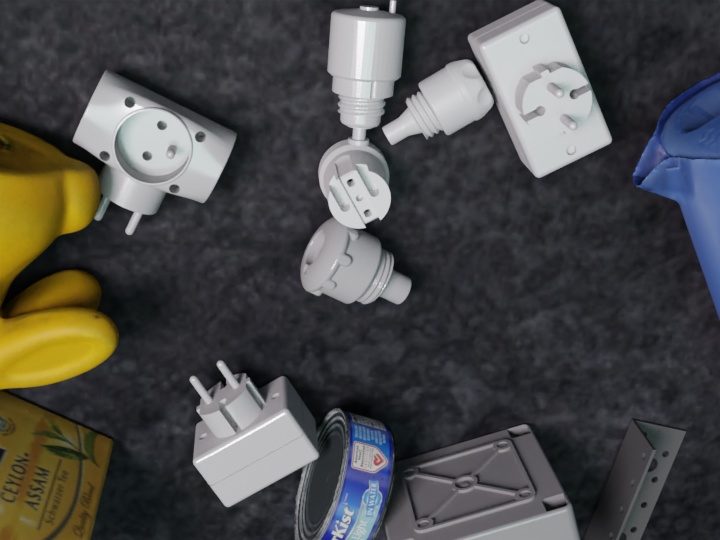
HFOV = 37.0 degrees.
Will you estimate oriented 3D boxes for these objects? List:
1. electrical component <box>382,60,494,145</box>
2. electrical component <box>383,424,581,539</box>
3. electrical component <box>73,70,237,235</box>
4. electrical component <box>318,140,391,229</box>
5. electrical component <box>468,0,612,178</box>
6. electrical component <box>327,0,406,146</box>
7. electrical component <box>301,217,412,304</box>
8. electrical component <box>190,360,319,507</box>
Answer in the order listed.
[{"bbox_3d":[0.041,-0.089,0.598,0.061,0.035,0.035,-29,111,8],"label":"electrical component"},{"bbox_3d":[0.070,0.152,0.652,0.109,0.108,0.056,-16,109,0],"label":"electrical component"},{"bbox_3d":[-0.119,-0.057,0.587,0.077,0.044,0.079,25,107,-14],"label":"electrical component"},{"bbox_3d":[-0.002,-0.048,0.601,0.040,0.046,0.040,-2,115,-4],"label":"electrical component"},{"bbox_3d":[0.102,-0.094,0.580,0.047,0.075,0.083,-26,111,4],"label":"electrical component"},{"bbox_3d":[0.002,-0.107,0.583,0.040,0.040,0.078,2,110,-7],"label":"electrical component"},{"bbox_3d":[0.000,0.000,0.622,0.062,0.048,0.048,26,106,-22],"label":"electrical component"},{"bbox_3d":[-0.072,0.088,0.645,0.066,0.047,0.076,-30,111,6],"label":"electrical component"}]
